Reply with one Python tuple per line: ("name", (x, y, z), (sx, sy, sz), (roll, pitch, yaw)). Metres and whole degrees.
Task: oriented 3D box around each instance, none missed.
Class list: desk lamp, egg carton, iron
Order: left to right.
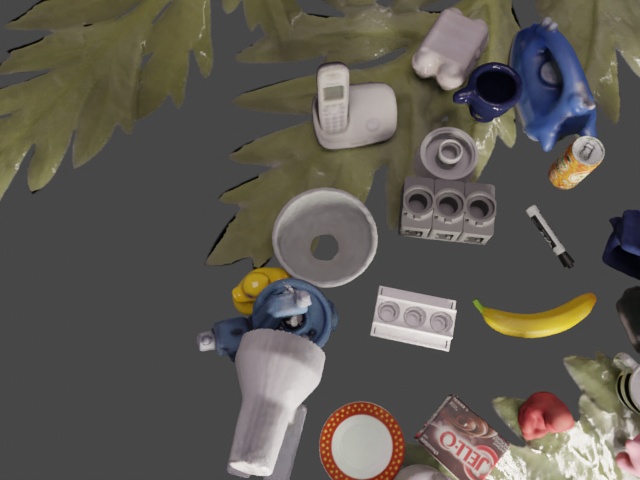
("desk lamp", (-0.068, 0.238, 0.791), (0.118, 0.213, 0.203), (12, 73, 4))
("egg carton", (0.239, -0.349, 1.045), (0.107, 0.069, 0.150), (28, 75, 9))
("iron", (0.402, -0.293, 0.989), (0.118, 0.141, 0.258), (-13, 73, -3))

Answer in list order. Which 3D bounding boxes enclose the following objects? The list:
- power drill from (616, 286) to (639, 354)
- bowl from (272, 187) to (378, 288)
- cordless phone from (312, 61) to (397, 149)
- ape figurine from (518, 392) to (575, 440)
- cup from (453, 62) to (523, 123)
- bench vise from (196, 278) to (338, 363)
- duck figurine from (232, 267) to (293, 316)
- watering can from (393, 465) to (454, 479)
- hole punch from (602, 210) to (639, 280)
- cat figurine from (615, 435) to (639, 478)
("power drill", (0.527, 0.108, 0.829), (0.075, 0.208, 0.229), (-16, 73, -4))
("bowl", (0.009, 0.003, 0.935), (0.167, 0.075, 0.167), (0, 73, 0))
("cordless phone", (0.058, -0.232, 0.950), (0.147, 0.185, 0.094), (-12, 73, -3))
("ape figurine", (0.339, 0.262, 0.844), (0.077, 0.092, 0.076), (17, 74, 6))
("cup", (0.282, -0.244, 0.999), (0.118, 0.095, 0.091), (-15, 73, -4))
("bench vise", (-0.071, 0.129, 0.821), (0.207, 0.220, 0.121), (-32, 75, -9))
("duck figurine", (-0.093, 0.075, 0.908), (0.104, 0.086, 0.077), (-24, 74, -7))
("watering can", (0.155, 0.359, 0.762), (0.173, 0.194, 0.101), (-5, 73, -1))
("hole punch", (0.527, 0.003, 0.923), (0.108, 0.091, 0.101), (24, 75, 8))
("cat figurine", (0.483, 0.323, 0.811), (0.067, 0.118, 0.127), (-37, 76, -10))
